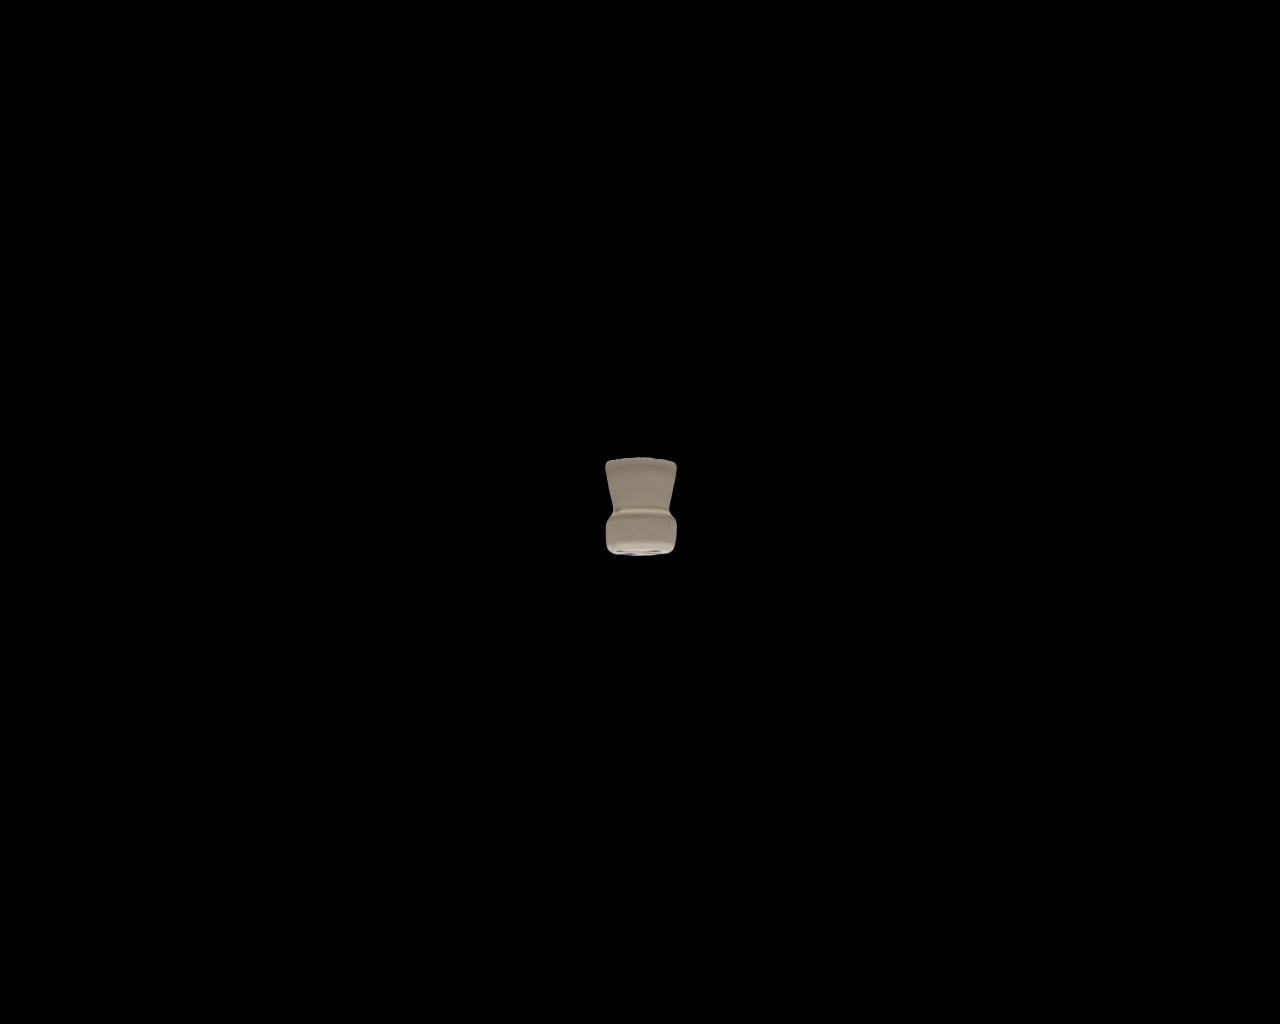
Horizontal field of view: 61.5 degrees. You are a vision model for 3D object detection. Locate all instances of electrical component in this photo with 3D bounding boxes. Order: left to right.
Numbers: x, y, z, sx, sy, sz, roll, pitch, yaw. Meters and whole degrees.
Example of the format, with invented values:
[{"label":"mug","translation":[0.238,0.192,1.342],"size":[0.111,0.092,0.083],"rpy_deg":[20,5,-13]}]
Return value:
[{"label":"electrical component","translation":[0.001,-0.003,0.650],"size":[0.045,0.055,0.045],"rpy_deg":[0,-9,0]}]
